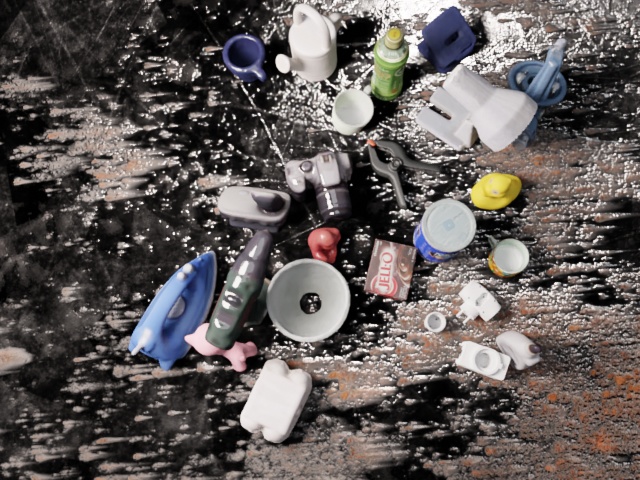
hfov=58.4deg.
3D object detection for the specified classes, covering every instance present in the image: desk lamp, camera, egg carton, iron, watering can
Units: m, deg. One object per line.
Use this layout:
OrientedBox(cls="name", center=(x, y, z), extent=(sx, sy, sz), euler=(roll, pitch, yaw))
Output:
OrientedBox(cls="desk lamp", center=(0.310, -0.259, 1.157), extent=(0.203, 0.213, 0.118), euler=(34, 82, 8))
OrientedBox(cls="camera", center=(0.007, -0.108, 1.195), extent=(0.143, 0.101, 0.137), euler=(-12, 79, -1))
OrientedBox(cls="egg carton", center=(-0.084, 0.318, 1.131), extent=(0.107, 0.069, 0.150), euler=(23, 81, 6))
OrientedBox(cls="iron", center=(-0.289, 0.124, 1.138), extent=(0.118, 0.141, 0.258), euler=(26, 81, 7))
OrientedBox(cls="watering can", center=(-0.018, -0.418, 1.208), extent=(0.101, 0.194, 0.173), euler=(21, 80, 6))

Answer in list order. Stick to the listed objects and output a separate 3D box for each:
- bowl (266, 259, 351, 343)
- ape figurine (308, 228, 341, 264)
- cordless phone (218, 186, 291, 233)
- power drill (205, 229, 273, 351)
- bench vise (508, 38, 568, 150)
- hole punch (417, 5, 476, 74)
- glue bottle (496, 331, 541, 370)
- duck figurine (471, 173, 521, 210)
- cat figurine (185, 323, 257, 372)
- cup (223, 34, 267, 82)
OrientedBox(cls="bowl", center=(-0.022, 0.125, 1.164), extent=(0.167, 0.075, 0.167), euler=(0, 79, 2))
OrientedBox(cls="ape figurine", center=(0.011, 0.004, 1.177), extent=(0.078, 0.092, 0.076), euler=(-44, 81, -6))
OrientedBox(cls="cordless phone", center=(-0.137, -0.081, 1.151), extent=(0.147, 0.185, 0.094), euler=(5, 79, 3))
OrientedBox(cls="power drill", center=(-0.141, 0.101, 1.104), extent=(0.075, 0.208, 0.230), euler=(23, 81, 6))
OrientedBox(cls="bench vise", center=(0.447, -0.291, 1.156), extent=(0.121, 0.220, 0.207), euler=(0, 79, 2))
OrientedBox(cls="hole punch", center=(0.283, -0.439, 1.256), extent=(0.109, 0.091, 0.101), euler=(-41, 80, -6))
OrientedBox(cls="glue bottle", center=(0.386, 0.209, 1.085), extent=(0.037, 0.173, 0.078), euler=(-29, 79, -4))
OrientedBox(cls="duck figurine", center=(0.373, -0.110, 1.192), extent=(0.104, 0.086, 0.077), euler=(-17, 79, -2))
OrientedBox(cls="cat figurine", center=(-0.195, 0.207, 1.131), extent=(0.127, 0.118, 0.067), euler=(29, 81, 7))
OrientedBox(cls="cup", center=(-0.151, -0.380, 1.255), extent=(0.092, 0.095, 0.117), euler=(-40, 80, -6))
